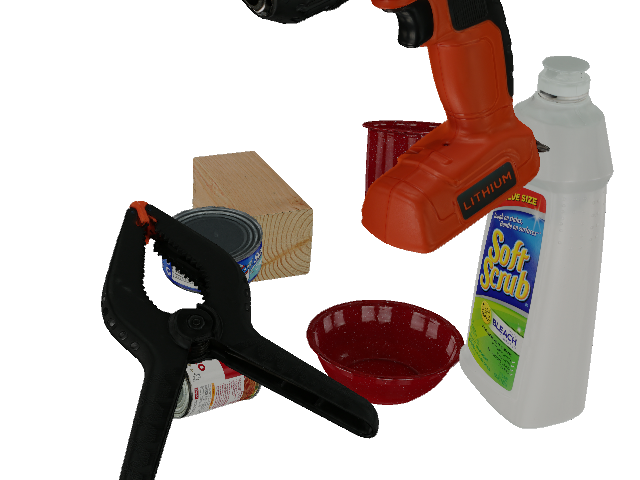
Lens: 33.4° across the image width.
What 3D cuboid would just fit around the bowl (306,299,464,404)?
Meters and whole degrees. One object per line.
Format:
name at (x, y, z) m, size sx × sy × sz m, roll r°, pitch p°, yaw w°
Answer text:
bowl at (0.065, 0.122, 1.099) m, size 0.162 × 0.055 × 0.162 m, roll 2°, pitch 25°, yaw -1°

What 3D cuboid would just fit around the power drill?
power drill at (0.047, -0.090, 0.517) m, size 0.184 × 0.187 × 0.057 m, roll -33°, pitch 42°, yaw -29°

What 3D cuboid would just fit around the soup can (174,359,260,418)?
soup can at (-0.124, 0.152, 1.170) m, size 0.102 × 0.068 × 0.069 m, roll -9°, pitch 6°, yaw -44°

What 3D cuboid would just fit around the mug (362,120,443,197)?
mug at (0.095, -0.065, 0.987) m, size 0.117 × 0.081 × 0.093 m, roll 7°, pitch 12°, yaw 19°

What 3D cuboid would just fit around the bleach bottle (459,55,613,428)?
bleach bottle at (0.145, -0.002, 0.709) m, size 0.068 × 0.251 × 0.103 m, roll -11°, pitch 31°, yaw -18°

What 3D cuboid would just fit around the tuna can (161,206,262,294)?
tuna can at (-0.091, 0.008, 0.896) m, size 0.086 × 0.034 × 0.086 m, roll 1°, pitch 35°, yaw -1°

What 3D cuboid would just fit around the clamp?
clamp at (-0.067, 0.061, 0.661) m, size 0.164 × 0.210 × 0.036 m, roll -10°, pitch -32°, yaw -20°

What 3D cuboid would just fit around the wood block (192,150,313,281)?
wood block at (-0.091, -0.035, 1.363) m, size 0.090 × 0.090 × 0.206 m, roll -8°, pitch 27°, yaw -22°
